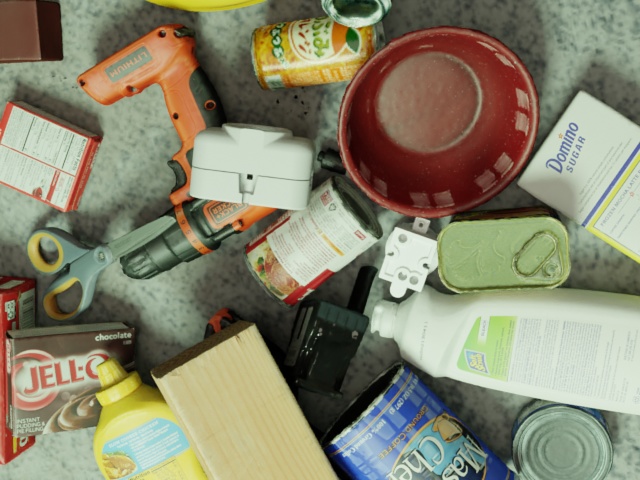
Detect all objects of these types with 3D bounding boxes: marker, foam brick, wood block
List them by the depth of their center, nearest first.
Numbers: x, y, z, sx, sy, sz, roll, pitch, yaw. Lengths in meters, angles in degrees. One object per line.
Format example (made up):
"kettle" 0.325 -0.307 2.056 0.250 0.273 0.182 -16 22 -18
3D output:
"wood block" -0.050 0.178 0.881 0.090 0.090 0.206 -28 94 -12
"marker" 0.054 -0.050 0.909 0.121 0.020 0.020 22 103 7
"foam brick" -0.271 -0.182 0.936 0.078 0.051 0.053 0 99 11

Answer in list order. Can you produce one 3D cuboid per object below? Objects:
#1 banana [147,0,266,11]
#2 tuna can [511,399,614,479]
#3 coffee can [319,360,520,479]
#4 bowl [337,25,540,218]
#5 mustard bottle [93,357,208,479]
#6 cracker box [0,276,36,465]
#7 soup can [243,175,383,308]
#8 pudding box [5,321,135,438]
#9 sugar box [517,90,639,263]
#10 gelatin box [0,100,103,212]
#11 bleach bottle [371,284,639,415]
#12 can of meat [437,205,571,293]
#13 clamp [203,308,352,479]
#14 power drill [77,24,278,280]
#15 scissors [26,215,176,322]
"banana" -0.082 -0.227 0.900 0.198 0.037 0.069 -12 81 12
"tuna can" 0.206 0.177 0.910 0.086 0.033 0.086 2 100 11
"coffee can" 0.083 0.187 0.899 0.140 0.102 0.103 45 105 0
"bowl" 0.091 -0.101 0.859 0.162 0.055 0.162 -2 118 -4
"mustard bottle" -0.144 0.190 0.939 0.096 0.058 0.191 -27 95 10
"cracker box" -0.376 0.112 0.997 0.214 0.072 0.164 5 100 11
"soup can" -0.006 0.001 0.906 0.102 0.068 0.068 -38 91 14
"pudding box" -0.224 0.123 0.957 0.113 0.039 0.090 -4 102 -27
"sugar box" 0.257 -0.036 0.859 0.176 0.048 0.093 35 104 8
"gelatin box" -0.249 -0.075 0.961 0.089 0.030 0.073 23 102 6
"bleach bottle" 0.169 0.077 0.887 0.251 0.068 0.102 9 101 12
"can of meat" 0.150 0.005 0.866 0.102 0.084 0.057 -4 99 12
"clamp" -0.045 0.160 0.956 0.165 0.036 0.210 -12 100 12
"power drill" -0.130 -0.076 0.924 0.184 0.057 0.187 -29 96 11
"scissors" -0.201 0.001 0.935 0.202 0.016 0.096 -44 77 38
